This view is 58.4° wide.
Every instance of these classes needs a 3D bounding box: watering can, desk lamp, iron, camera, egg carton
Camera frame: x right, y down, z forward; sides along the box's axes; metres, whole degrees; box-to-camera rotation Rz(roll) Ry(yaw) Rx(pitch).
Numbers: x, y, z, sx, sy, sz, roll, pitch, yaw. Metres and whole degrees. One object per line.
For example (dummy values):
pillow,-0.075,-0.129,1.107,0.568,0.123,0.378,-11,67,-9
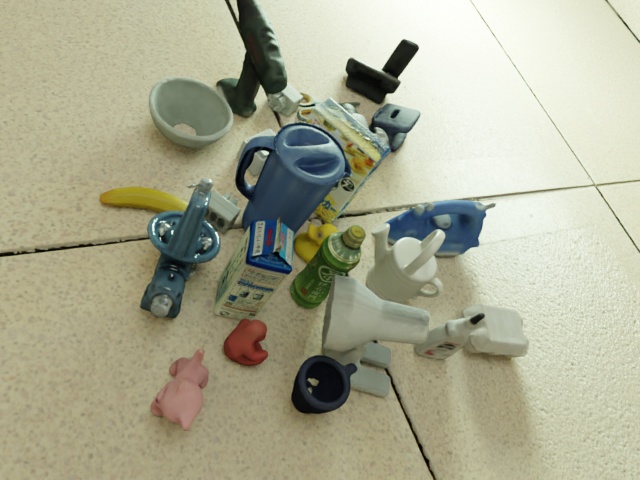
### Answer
watering can,0.170,0.042,1.114,0.173,0.193,0.101,24,50,-12
desk lamp,0.075,0.160,0.968,0.204,0.213,0.118,20,51,-15
iron,0.258,-0.045,1.256,0.259,0.141,0.118,0,59,-28
camera,0.084,-0.252,1.330,0.143,0.100,0.136,6,56,-25
egg carton,0.364,0.192,1.199,0.151,0.069,0.107,10,55,-23

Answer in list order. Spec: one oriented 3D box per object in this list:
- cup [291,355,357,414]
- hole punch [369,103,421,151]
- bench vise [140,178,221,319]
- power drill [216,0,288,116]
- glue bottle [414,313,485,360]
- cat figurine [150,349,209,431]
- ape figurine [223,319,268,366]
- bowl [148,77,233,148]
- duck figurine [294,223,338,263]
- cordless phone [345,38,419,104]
cup,0.001,0.244,0.949,0.118,0.094,0.091,-20,69,-36
hole punch,0.182,-0.292,1.417,0.101,0.091,0.109,36,49,-2
bench vise,-0.208,0.016,0.909,0.122,0.219,0.207,5,57,-26
power drill,-0.150,-0.380,1.219,0.076,0.208,0.229,-14,66,-34
glue bottle,0.253,0.177,1.080,0.078,0.173,0.037,10,54,-22
cat figurine,-0.199,0.220,0.842,0.067,0.117,0.128,26,50,-10
ape figurine,-0.115,0.162,0.944,0.076,0.092,0.077,3,58,-27
bowl,-0.265,-0.243,1.151,0.168,0.074,0.167,14,53,-20
duck figurine,0.010,0.004,1.124,0.105,0.086,0.077,25,50,-12
cordless phone,0.156,-0.454,1.451,0.148,0.185,0.094,20,51,-15
